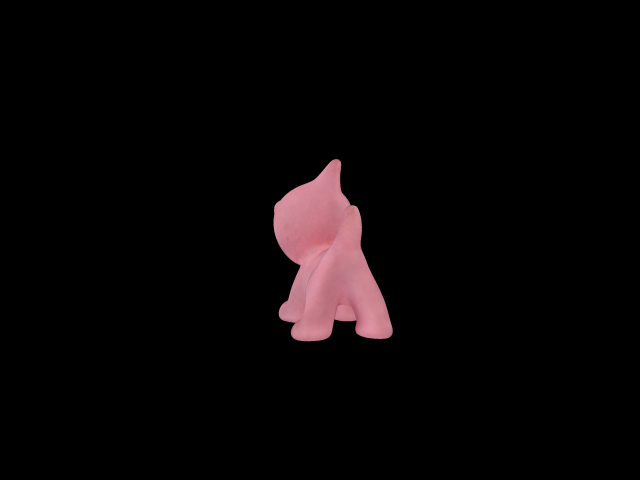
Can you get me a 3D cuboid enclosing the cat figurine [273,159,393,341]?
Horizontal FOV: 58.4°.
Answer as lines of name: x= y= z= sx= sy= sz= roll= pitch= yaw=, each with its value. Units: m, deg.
cat figurine: x=0.004 y=0.001 z=0.400 sx=0.067 sy=0.118 sz=0.127 roll=-1 pitch=4 yaw=-15
